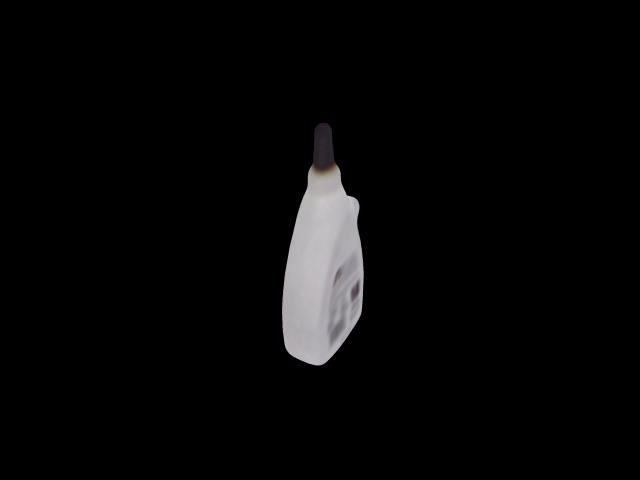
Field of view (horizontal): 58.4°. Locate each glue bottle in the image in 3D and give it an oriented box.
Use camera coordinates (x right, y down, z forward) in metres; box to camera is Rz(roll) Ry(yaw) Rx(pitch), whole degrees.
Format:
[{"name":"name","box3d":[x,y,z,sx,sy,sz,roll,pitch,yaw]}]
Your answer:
[{"name":"glue bottle","box3d":[0.004,0.001,0.400,0.037,0.173,0.078,17,36,25]}]
